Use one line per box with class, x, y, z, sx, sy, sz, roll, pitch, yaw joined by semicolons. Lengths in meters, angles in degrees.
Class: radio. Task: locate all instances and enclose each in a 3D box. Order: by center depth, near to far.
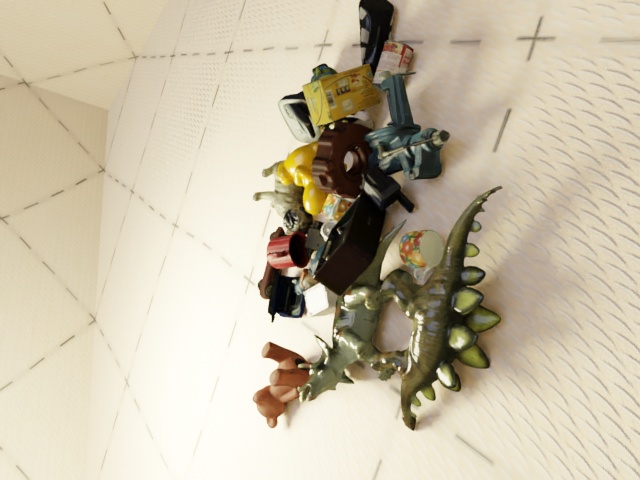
radio;0.063;0.006;1.112;0.131;0.073;0.230;-50;7;30

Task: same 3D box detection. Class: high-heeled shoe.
high-heeled shoe;0.132;-0.494;1.320;0.249;0.086;0.145;-88;2;-46

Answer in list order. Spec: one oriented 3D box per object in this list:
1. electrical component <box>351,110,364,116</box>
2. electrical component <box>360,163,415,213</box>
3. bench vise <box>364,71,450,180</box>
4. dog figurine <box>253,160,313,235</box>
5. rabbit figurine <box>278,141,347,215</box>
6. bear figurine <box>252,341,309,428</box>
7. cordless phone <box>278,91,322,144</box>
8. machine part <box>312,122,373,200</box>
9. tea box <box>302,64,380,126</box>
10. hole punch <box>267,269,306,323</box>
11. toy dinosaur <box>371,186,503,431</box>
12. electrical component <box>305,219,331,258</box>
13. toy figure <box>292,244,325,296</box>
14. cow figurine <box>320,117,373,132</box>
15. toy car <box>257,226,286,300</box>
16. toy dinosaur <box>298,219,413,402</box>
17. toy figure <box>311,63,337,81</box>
electrical component;0.095;-0.360;1.336;0.063;0.021;0.094;-7;75;52
electrical component;0.139;-0.095;1.118;0.119;0.048;0.074;51;168;13
bench vise;0.166;-0.235;1.096;0.224;0.129;0.240;164;98;-70
dog figurine;-0.064;-0.118;1.421;0.191;0.121;0.172;34;110;38
rabbit figurine;-0.007;-0.146;1.322;0.162;0.122;0.173;-34;52;35
bear figurine;-0.113;0.350;1.284;0.196;0.132;0.120;-49;40;23
cordless phone;-0.030;-0.288;1.373;0.089;0.146;0.184;-28;42;1
machine part;0.066;-0.174;1.189;0.056;0.179;0.179;16;91;51
tea box;0.051;-0.331;1.222;0.068;0.169;0.098;-1;111;48
hole punch;-0.079;0.141;1.356;0.115;0.092;0.142;106;171;-79
toy dinosaur;0.208;0.128;0.936;0.199;0.105;0.470;19;107;44
electrical component;-0.002;-0.003;1.328;0.078;0.045;0.102;7;85;26
toy figure;-0.010;0.074;1.275;0.064;0.058;0.154;41;101;16
cow figurine;0.046;-0.263;1.306;0.167;0.098;0.068;11;93;54
toy car;-0.122;0.063;1.456;0.089;0.053;0.202;-167;92;-73
toy dinosaur;0.078;0.149;1.111;0.192;0.131;0.404;11;81;54
toy figure;0.020;-0.394;1.394;0.089;0.082;0.180;116;155;-47
